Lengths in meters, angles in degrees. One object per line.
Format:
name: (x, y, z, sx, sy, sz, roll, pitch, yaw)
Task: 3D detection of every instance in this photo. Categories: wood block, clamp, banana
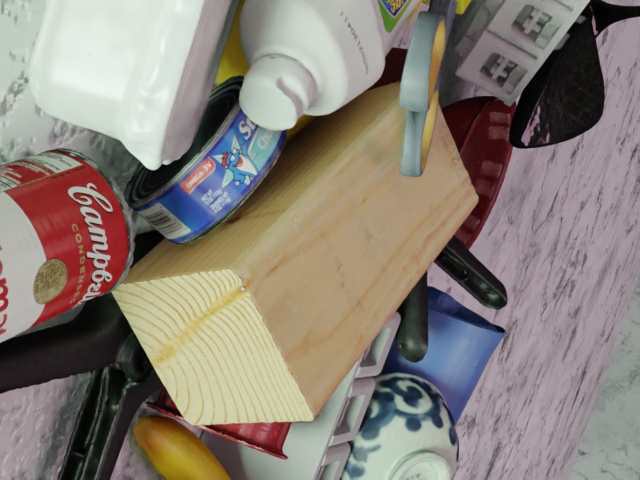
wood block: (-0.004, 0.000, 0.587, 0.205, 0.091, 0.090, -47, 118, -44)
clamp: (0.068, 0.003, 0.790, 0.039, 0.171, 0.120, -28, -173, 43)
banana: (-0.068, 0.181, 0.704, 0.037, 0.070, 0.198, -27, 112, -3)
clamp: (-0.112, 0.056, 0.560, 0.209, 0.036, 0.164, -57, 149, -30)

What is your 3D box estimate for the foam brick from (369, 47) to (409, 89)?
foam brick: (0.038, -0.085, 0.711, 0.053, 0.051, 0.078, 87, 9, -48)

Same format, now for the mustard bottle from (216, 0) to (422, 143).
mustard bottle: (0.014, -0.139, 0.633, 0.191, 0.058, 0.096, -46, 150, -42)

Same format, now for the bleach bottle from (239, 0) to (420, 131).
bleach bottle: (0.017, -0.155, 0.530, 0.102, 0.068, 0.250, 56, 45, -35)

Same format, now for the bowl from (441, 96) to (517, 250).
bowl: (0.116, -0.061, 0.936, 0.161, 0.055, 0.162, -48, 151, -39)

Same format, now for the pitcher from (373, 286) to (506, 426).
pitcher: (0.039, 0.149, 0.887, 0.145, 0.149, 0.243, -93, -153, -84)

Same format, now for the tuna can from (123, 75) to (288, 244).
tuna can: (-0.057, -0.039, 0.530, 0.033, 0.086, 0.086, 43, 64, -22)

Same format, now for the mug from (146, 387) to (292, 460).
mug: (-0.051, 0.082, 0.670, 0.117, 0.093, 0.081, 150, -38, -77)

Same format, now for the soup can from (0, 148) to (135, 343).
soup can: (-0.133, 0.007, 0.427, 0.102, 0.069, 0.068, -29, 136, -55)

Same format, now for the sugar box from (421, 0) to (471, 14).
sugar box: (0.124, -0.259, 0.785, 0.176, 0.048, 0.093, -54, 154, -27)

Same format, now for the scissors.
scissors: (0.065, -0.106, 0.599, 0.201, 0.016, 0.096, -65, 162, -59)
